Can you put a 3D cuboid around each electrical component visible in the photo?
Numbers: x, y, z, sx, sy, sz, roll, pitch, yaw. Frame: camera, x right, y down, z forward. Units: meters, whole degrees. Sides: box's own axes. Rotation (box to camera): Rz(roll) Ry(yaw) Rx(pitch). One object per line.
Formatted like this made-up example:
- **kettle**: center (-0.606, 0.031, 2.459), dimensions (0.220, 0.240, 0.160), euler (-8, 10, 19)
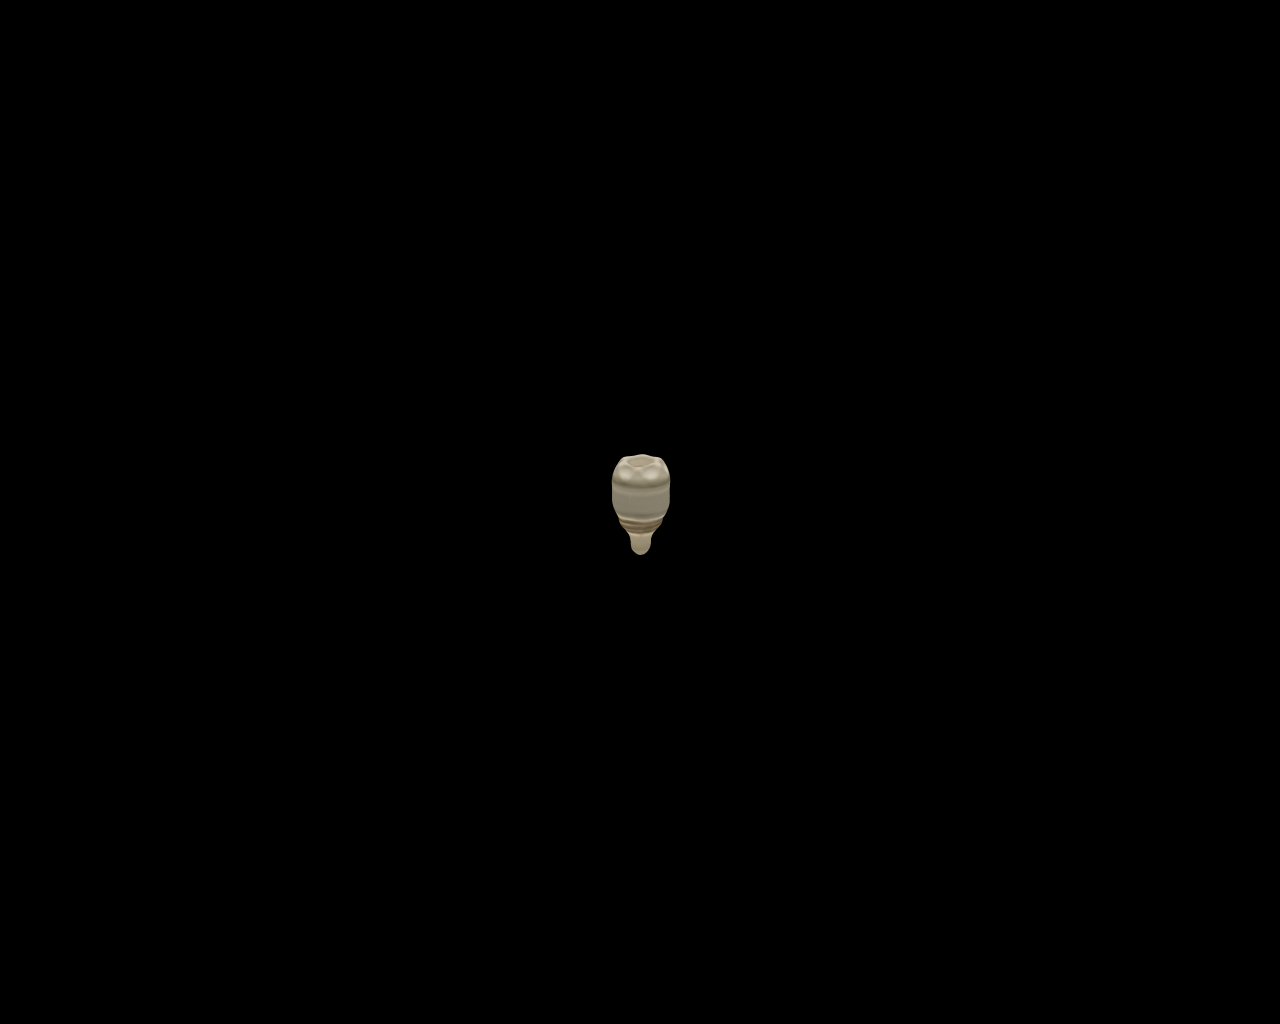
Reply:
- **electrical component**: center (0.001, -0.003, 0.650), dimensions (0.035, 0.061, 0.035), euler (0, 19, 0)
